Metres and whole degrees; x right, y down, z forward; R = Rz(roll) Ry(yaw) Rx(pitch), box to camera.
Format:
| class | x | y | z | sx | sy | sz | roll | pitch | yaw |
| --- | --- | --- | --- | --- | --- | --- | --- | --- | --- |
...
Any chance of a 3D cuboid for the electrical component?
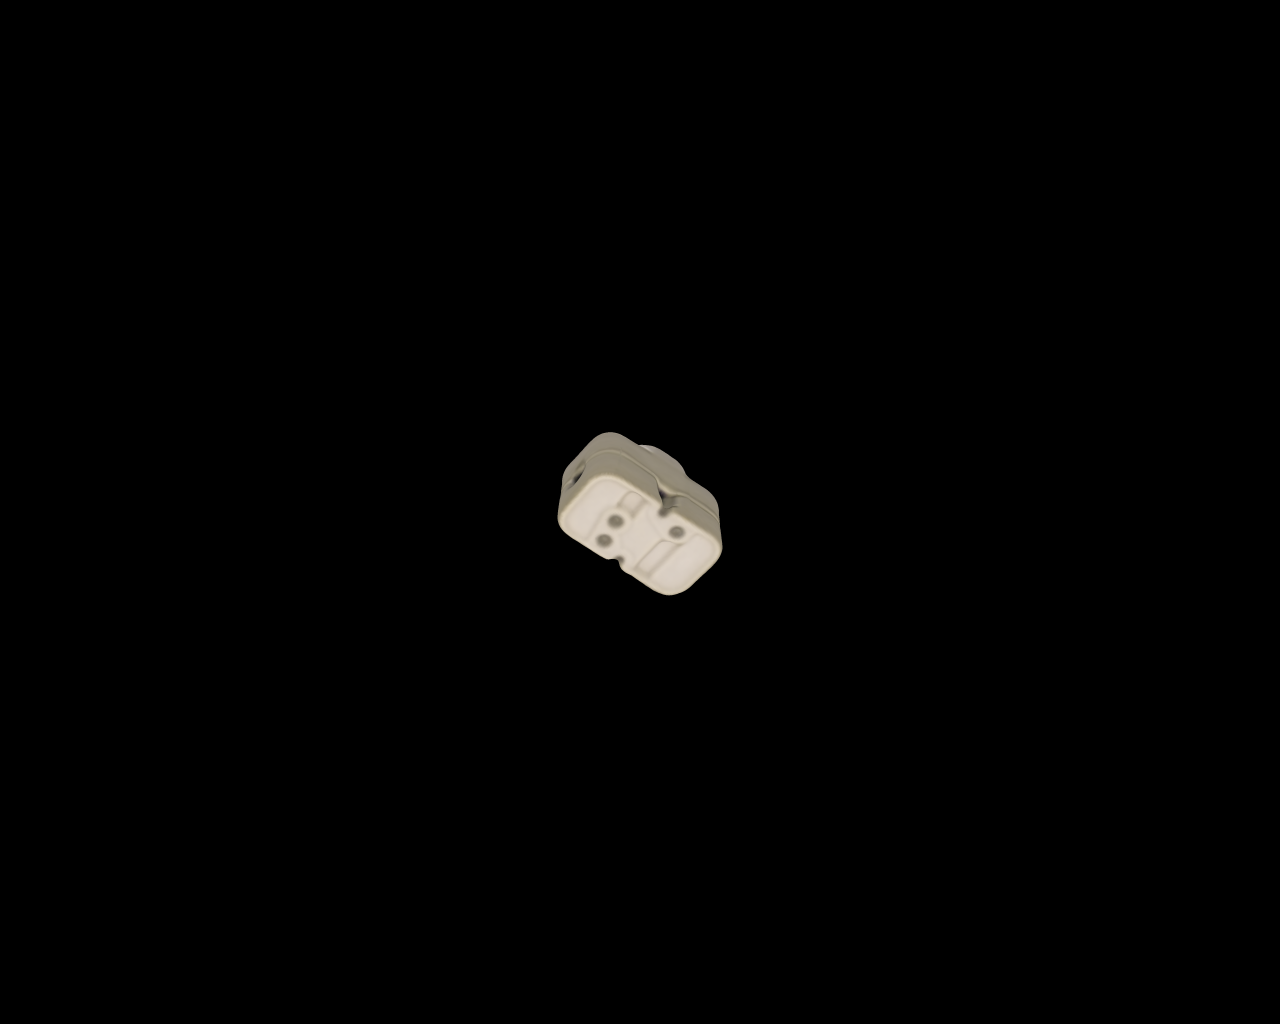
| class | x | y | z | sx | sy | sz | roll | pitch | yaw |
| --- | --- | --- | --- | --- | --- | --- | --- | --- | --- |
| electrical component | 0.001 | -0.003 | 0.650 | 0.095 | 0.053 | 0.059 | 33 | 29 | -21 |
